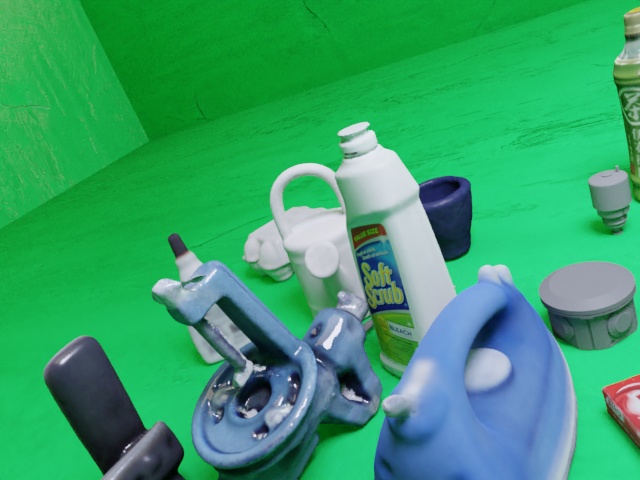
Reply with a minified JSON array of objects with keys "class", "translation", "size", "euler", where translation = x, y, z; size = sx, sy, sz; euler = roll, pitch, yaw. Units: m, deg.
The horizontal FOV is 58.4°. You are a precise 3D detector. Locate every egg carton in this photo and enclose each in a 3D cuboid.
[{"class":"egg carton","translation":[-0.044,0.002,0.902],"size":[0.150,0.069,0.107],"euler":[-35,25,-28]}]

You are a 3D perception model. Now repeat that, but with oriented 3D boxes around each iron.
[{"class":"iron","translation":[0.120,0.096,0.431],"size":[0.118,0.142,0.259],"euler":[-4,28,38]}]

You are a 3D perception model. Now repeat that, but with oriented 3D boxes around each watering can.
[{"class":"watering can","translation":[0.008,0.002,0.685],"size":[0.101,0.194,0.172],"euler":[-28,23,-14]}]

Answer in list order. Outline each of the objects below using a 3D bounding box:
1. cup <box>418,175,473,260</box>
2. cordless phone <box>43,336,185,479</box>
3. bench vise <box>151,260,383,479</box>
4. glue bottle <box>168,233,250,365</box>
[{"class":"cup","translation":[0.146,-0.021,0.742],"size":[0.117,0.095,0.092],"euler":[-11,24,26]},{"class":"cordless phone","translation":[-0.195,0.184,0.467],"size":[0.093,0.185,0.148],"euler":[-7,26,33]},{"class":"bench vise","translation":[-0.046,0.094,0.487],"size":[0.121,0.220,0.208],"euler":[-9,25,30]},{"class":"glue bottle","translation":[-0.141,0.067,0.702],"size":[0.078,0.173,0.037],"euler":[-23,22,-2]}]
